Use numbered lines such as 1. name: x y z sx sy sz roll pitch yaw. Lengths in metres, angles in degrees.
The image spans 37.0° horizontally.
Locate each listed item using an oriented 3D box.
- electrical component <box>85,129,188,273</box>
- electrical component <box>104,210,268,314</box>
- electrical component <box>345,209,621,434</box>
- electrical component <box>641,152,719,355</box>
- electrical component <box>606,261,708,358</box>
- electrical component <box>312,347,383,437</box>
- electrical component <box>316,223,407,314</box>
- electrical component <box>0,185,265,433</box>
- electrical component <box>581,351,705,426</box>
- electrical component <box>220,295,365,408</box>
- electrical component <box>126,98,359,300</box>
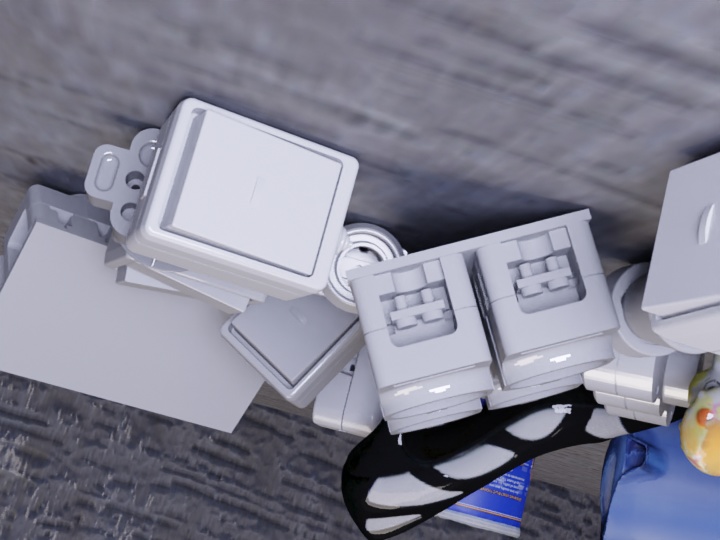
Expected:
1. electrical component: -0.091 -0.030 0.520 0.078 0.058 0.057 16 166 -7
2. electrical component: -0.097 -0.016 0.588 0.096 0.061 0.062 19 168 -23
3. electrical component: 0.057 0.036 0.533 0.105 0.060 0.186 -14 167 0
4. electrical component: 0.134 -0.008 0.329 0.061 0.061 0.096 16 169 -7
5. electrical component: 0.137 0.017 0.491 0.045 0.045 0.055 17 169 -13
6. electrical component: 0.005 0.081 0.840 0.059 0.095 0.053 12 169 11
7. electrical component: 0.000 0.000 0.585 0.066 0.048 0.055 15 176 -2
8. electrical component: -0.146 0.027 0.706 0.186 0.105 0.060 21 -157 -30
9. electrical component: 0.177 0.059 0.622 0.074 0.052 0.138 10 168 23
10. electrical component: -0.027 0.026 0.640 0.062 0.096 0.061 43 174 13
11. electrical component: -0.044 -0.027 0.464 0.096 0.061 0.061 19 168 -17
